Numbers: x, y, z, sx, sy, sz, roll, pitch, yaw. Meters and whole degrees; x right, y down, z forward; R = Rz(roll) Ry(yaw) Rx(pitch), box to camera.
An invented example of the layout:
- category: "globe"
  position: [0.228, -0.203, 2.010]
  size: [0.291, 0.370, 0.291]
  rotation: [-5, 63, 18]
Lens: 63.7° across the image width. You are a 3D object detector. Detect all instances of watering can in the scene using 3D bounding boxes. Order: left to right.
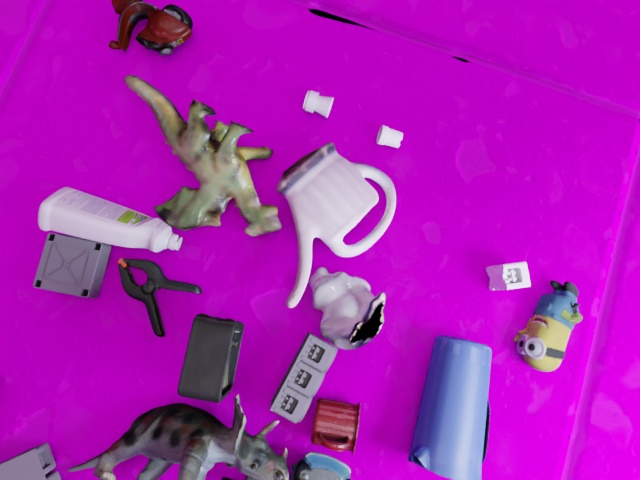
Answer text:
- category: "watering can"
  position: [0.003, -0.050, 1.001]
  size: [0.353, 0.225, 0.102]
  rotation: [-42, -2, -27]

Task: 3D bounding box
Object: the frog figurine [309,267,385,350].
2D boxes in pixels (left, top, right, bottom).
- category: "frog figurine"
  position: [0.041, 0.131, 1.006]
  size: [0.161, 0.138, 0.121]
  rotation: [25, -8, 36]

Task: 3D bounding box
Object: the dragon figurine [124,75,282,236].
- category: "dragon figurine"
  position: [-0.247, -0.137, 1.021]
  size: [0.410, 0.243, 0.122]
  rotation: [26, -2, 2]
